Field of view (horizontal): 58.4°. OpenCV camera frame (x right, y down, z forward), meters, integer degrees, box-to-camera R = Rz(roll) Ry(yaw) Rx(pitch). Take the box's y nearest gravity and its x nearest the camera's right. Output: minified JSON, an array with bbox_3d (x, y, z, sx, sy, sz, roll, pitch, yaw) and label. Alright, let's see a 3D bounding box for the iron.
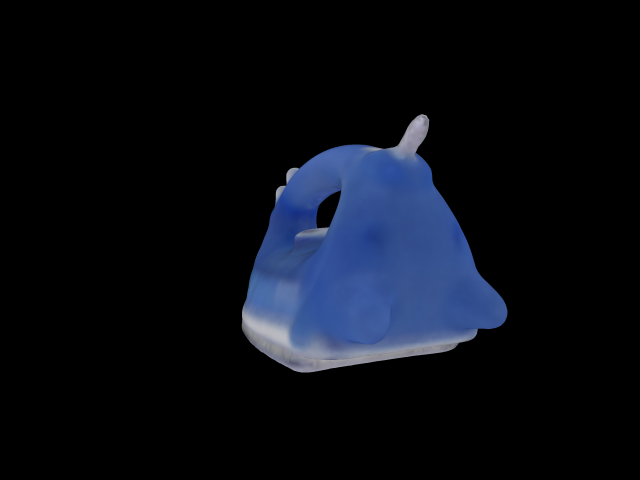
[{"bbox_3d":[0.004,0.001,0.400,0.119,0.141,0.257,-1,2,-27],"label":"iron"}]
